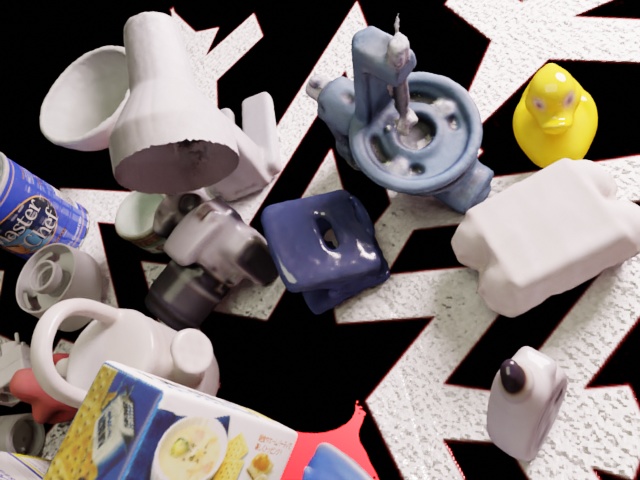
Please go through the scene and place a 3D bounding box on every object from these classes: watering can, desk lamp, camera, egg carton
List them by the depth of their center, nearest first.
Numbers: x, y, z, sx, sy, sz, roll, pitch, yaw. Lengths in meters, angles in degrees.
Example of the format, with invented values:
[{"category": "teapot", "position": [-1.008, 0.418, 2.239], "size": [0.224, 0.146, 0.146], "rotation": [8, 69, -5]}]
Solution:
[{"category": "egg carton", "position": [0.196, -0.003, 0.499], "size": [0.150, 0.070, 0.107], "rotation": [-30, 57, 8]}, {"category": "watering can", "position": [-0.179, 0.113, 0.535], "size": [0.172, 0.195, 0.100], "rotation": [-29, 57, 9]}, {"category": "camera", "position": [-0.138, 0.020, 0.620], "size": [0.142, 0.101, 0.137], "rotation": [35, 83, 33]}, {"category": "desk lamp", "position": [-0.134, -0.125, 0.622], "size": [0.117, 0.214, 0.203], "rotation": [-19, 59, 15]}]

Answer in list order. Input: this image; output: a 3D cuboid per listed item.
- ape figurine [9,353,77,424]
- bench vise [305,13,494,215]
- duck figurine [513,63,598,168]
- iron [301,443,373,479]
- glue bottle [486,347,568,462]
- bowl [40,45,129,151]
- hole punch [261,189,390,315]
[{"category": "ape figurine", "position": [-0.295, 0.161, 0.625], "size": [0.076, 0.092, 0.078], "rotation": [13, 71, 29]}, {"category": "bench vise", "position": [0.049, -0.115, 0.531], "size": [0.206, 0.220, 0.121], "rotation": [14, 72, 29]}, {"category": "duck figurine", "position": [0.220, -0.131, 0.542], "size": [0.077, 0.086, 0.104], "rotation": [-5, 64, 22]}, {"category": "iron", "position": [0.019, 0.262, 0.404], "size": [0.118, 0.142, 0.258], "rotation": [-29, 57, 9]}, {"category": "glue bottle", "position": [0.143, 0.110, 0.405], "size": [0.037, 0.174, 0.078], "rotation": [26, 78, 32]}, {"category": "bowl", "position": [-0.306, -0.188, 0.814], "size": [0.167, 0.075, 0.167], "rotation": [-10, 62, 20]}, {"category": "hole punch", "position": [0.005, 0.002, 0.570], "size": [0.101, 0.091, 0.108], "rotation": [-29, 57, 9]}]
